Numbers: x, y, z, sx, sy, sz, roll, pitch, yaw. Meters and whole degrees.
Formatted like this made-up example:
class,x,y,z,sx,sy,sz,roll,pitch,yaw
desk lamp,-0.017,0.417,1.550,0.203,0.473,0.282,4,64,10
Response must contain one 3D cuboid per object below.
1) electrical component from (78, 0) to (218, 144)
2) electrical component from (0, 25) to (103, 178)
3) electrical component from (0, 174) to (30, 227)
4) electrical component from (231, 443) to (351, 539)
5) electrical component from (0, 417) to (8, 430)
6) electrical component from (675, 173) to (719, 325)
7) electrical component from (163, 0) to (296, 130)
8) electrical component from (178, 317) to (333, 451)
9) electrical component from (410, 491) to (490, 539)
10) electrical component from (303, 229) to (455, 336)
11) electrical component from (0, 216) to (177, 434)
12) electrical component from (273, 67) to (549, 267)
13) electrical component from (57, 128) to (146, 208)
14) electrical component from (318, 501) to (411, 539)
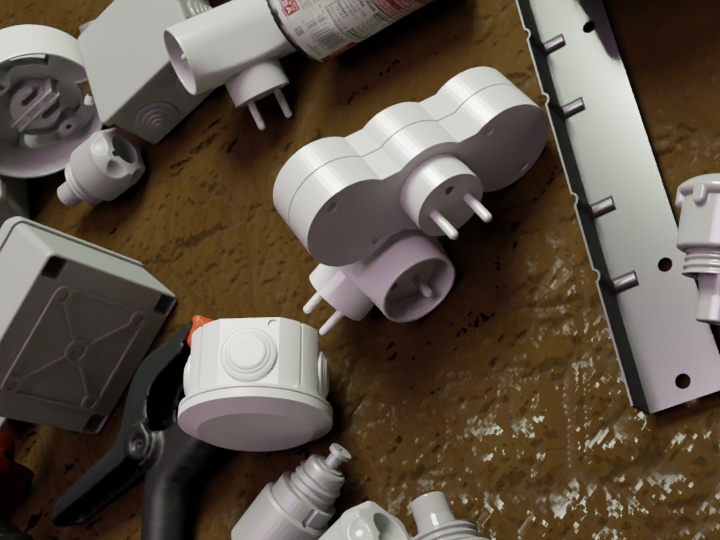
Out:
class,x,y,z,sx,sy,sz,roll,pitch,yaw
electrical component,-0.138,-0.146,0.731,0.100,0.048,0.099,-38,54,21
electrical component,-0.232,-0.121,0.764,0.099,0.099,0.064,-35,49,22
electrical component,-0.312,-0.070,0.811,0.109,0.056,0.108,-17,61,6
electrical component,-0.032,0.123,0.552,0.078,0.040,0.040,-53,50,9
electrical component,-0.268,0.064,0.742,0.047,0.083,0.075,-53,12,9
electrical component,0.155,-0.008,0.454,0.048,0.048,0.062,6,84,39
electrical component,-0.069,-0.126,0.662,0.079,0.077,0.043,64,163,-5
electrical component,-0.054,0.062,0.568,0.080,0.080,0.051,-19,57,31
electrical component,0.041,0.132,0.490,0.043,0.043,0.062,-36,53,22
electrical component,0.000,0.000,0.571,0.079,0.043,0.077,-49,51,13
electrical component,-0.187,0.037,0.661,0.056,0.109,0.108,34,96,38
electrical component,0.035,-0.041,0.522,0.138,0.052,0.073,-27,50,-15
electrical component,-0.182,-0.066,0.738,0.062,0.043,0.043,-33,56,26
electrical component,-0.005,0.146,0.521,0.062,0.043,0.043,-48,51,16
